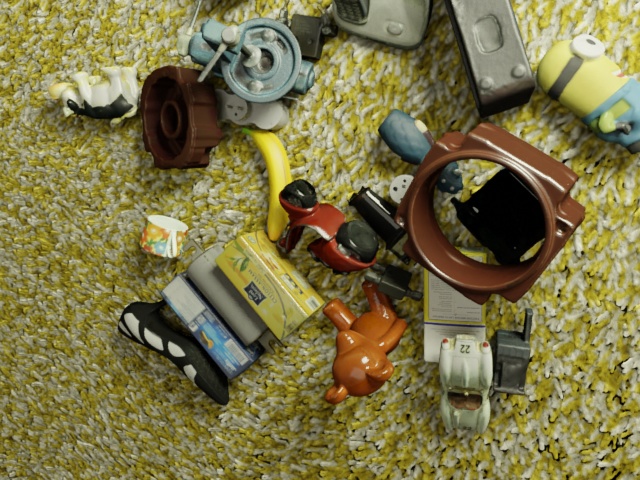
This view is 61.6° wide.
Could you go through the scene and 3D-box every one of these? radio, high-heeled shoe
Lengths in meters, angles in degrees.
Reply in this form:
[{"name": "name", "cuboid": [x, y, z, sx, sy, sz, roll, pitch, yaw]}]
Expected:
[{"name": "radio", "cuboid": [0.216, -0.285, 0.714, 0.073, 0.131, 0.229, -18, 92, 18]}, {"name": "high-heeled shoe", "cuboid": [-0.273, 0.214, 0.977, 0.145, 0.086, 0.248, -33, 82, 22]}]

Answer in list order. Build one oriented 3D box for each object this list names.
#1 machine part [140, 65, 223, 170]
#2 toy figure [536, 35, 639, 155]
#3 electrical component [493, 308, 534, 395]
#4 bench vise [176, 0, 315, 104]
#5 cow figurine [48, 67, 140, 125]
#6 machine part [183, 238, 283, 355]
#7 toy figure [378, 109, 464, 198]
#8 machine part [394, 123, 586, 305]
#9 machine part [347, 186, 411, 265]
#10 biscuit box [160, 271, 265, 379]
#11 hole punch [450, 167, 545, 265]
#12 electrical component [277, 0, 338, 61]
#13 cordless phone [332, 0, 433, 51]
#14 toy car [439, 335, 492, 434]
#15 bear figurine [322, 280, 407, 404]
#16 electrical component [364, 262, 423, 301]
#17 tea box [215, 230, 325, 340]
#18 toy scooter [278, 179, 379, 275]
[{"name": "machine part", "cuboid": [-0.232, -0.198, 0.883, 0.180, 0.056, 0.179, 11, 106, 42]}, {"name": "toy figure", "cuboid": [0.367, -0.189, 0.708, 0.089, 0.082, 0.180, -40, 88, 17]}, {"name": "electrical component", "cuboid": [0.283, 0.159, 0.789, 0.048, 0.075, 0.119, 4, 103, 16]}, {"name": "bench vise", "cuboid": [-0.121, -0.273, 0.773, 0.224, 0.240, 0.128, 29, 99, 2]}, {"name": "cow figurine", "cuboid": [-0.401, -0.248, 0.956, 0.167, 0.068, 0.098, -7, 102, 20]}, {"name": "machine part", "cuboid": [-0.148, 0.094, 0.918, 0.079, 0.079, 0.243, -42, 83, 19]}, {"name": "toy figure", "cuboid": [0.156, -0.129, 0.796, 0.154, 0.064, 0.058, 43, 70, 3]}, {"name": "machine part", "cuboid": [0.212, -0.031, 0.698, 0.201, 0.087, 0.201, 37, 125, 17]}, {"name": "machine part", "cuboid": [0.105, -0.030, 0.839, 0.139, 0.039, 0.084, 40, 116, 7]}, {"name": "biscuit box", "cuboid": [-0.187, 0.145, 0.946, 0.059, 0.063, 0.202, -43, 85, 19]}, {"name": "hole punch", "cuboid": [0.273, -0.043, 0.766, 0.142, 0.092, 0.115, 46, 130, 4]}, {"name": "electrical component", "cuboid": [-0.025, -0.323, 0.832, 0.102, 0.045, 0.078, 21, 103, 14]}, {"name": "cordless phone", "cuboid": [0.076, -0.332, 0.725, 0.147, 0.184, 0.088, 22, 100, 14]}, {"name": "toy car", "cuboid": [0.215, 0.215, 0.795, 0.074, 0.056, 0.201, 2, 129, 17]}, {"name": "bear figurine", "cuboid": [0.055, 0.148, 0.798, 0.120, 0.196, 0.132, -33, 86, 22]}, {"name": "electrical component", "cuboid": [0.117, 0.064, 0.830, 0.094, 0.063, 0.021, 22, 120, 11]}, {"name": "tea box", "cuboid": [-0.080, 0.070, 0.881, 0.068, 0.098, 0.169, -43, 82, 17]}, {"name": "toy scooter", "cuboid": [-0.002, -0.003, 0.850, 0.184, 0.075, 0.135, 39, 135, 1]}]
